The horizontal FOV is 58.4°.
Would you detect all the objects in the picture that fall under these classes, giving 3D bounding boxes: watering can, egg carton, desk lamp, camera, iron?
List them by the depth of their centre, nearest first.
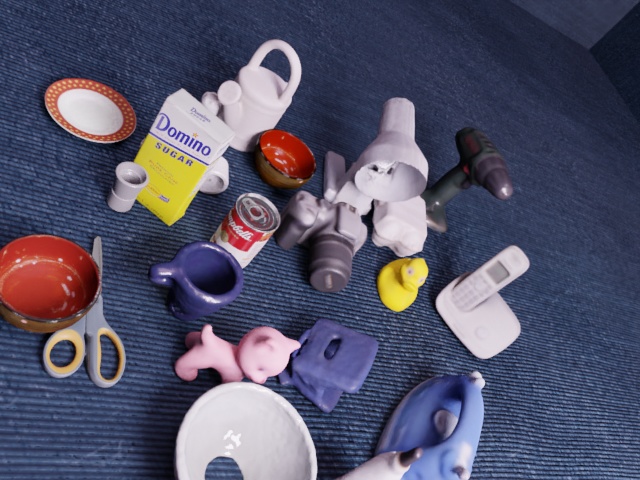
[{"bbox_3d":[0.177,0.255,0.792,0.119,0.141,0.259,40,40,-4],"label":"iron"},{"bbox_3d":[0.008,0.003,0.907,0.143,0.100,0.137,25,43,-20],"label":"camera"},{"bbox_3d":[-0.101,-0.245,0.963,0.101,0.193,0.173,36,40,-8],"label":"watering can"},{"bbox_3d":[0.096,-0.137,1.015,0.118,0.213,0.203,22,44,-23],"label":"desk lamp"},{"bbox_3d":[0.147,-0.043,1.085,0.107,0.069,0.150,25,43,-20],"label":"egg carton"}]

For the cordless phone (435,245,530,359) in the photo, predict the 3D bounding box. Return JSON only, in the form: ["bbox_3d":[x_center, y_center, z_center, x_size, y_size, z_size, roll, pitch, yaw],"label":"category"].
[{"bbox_3d":[0.305,0.106,0.994,0.147,0.184,0.094,50,40,9],"label":"cordless phone"}]

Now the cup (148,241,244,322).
[{"bbox_3d":[-0.166,0.061,0.718,0.118,0.094,0.091,6,52,-36],"label":"cup"}]

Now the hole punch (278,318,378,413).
[{"bbox_3d":[0.012,0.162,0.778,0.101,0.091,0.109,40,40,-4],"label":"hole punch"}]

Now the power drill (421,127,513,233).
[{"bbox_3d":[0.288,-0.113,1.154,0.076,0.208,0.229,21,44,-23],"label":"power drill"}]

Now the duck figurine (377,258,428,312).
[{"bbox_3d":[0.151,0.062,0.983,0.078,0.086,0.104,35,40,-9],"label":"duck figurine"}]

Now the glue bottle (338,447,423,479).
[{"bbox_3d":[0.062,0.272,0.658,0.078,0.173,0.037,-13,64,-45],"label":"glue bottle"}]

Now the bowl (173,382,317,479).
[{"bbox_3d":[-0.091,0.248,0.631,0.168,0.074,0.167,22,44,-23],"label":"bowl"}]

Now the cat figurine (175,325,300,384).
[{"bbox_3d":[-0.094,0.135,0.694,0.128,0.117,0.067,25,43,-20],"label":"cat figurine"}]
